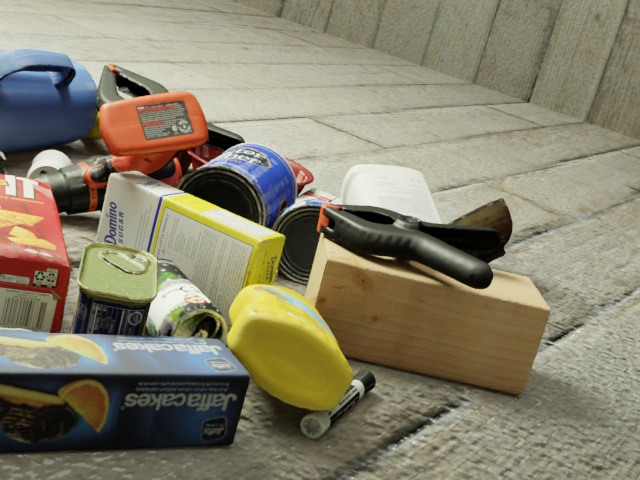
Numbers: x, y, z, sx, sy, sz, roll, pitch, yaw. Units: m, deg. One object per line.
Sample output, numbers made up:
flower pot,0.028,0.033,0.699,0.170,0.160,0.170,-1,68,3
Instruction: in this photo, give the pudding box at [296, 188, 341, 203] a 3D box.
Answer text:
pudding box,0.009,-0.022,1.274,0.090,0.039,0.113,22,21,12

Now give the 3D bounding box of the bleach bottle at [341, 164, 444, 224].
bleach bottle,0.090,0.011,1.143,0.102,0.068,0.251,3,34,-11

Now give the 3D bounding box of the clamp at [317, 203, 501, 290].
clamp,0.086,-0.003,0.973,0.172,0.039,0.120,20,15,16

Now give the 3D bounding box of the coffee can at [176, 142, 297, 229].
coffee can,-0.089,-0.043,1.144,0.103,0.103,0.140,18,17,7

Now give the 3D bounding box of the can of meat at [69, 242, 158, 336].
can of meat,-0.158,0.059,0.797,0.057,0.084,0.102,11,18,-12

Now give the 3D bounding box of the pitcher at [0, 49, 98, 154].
pitcher,-0.358,-0.166,1.243,0.149,0.145,0.242,20,15,19

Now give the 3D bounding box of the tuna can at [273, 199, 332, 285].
tuna can,-0.007,0.001,1.106,0.086,0.086,0.033,16,15,1

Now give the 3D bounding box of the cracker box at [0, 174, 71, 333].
cracker box,-0.300,-0.001,0.885,0.164,0.072,0.214,9,18,-21

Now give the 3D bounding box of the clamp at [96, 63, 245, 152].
clamp,-0.195,-0.147,1.271,0.164,0.036,0.210,-9,43,-30

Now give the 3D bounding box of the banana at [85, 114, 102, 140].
banana,-0.297,-0.165,1.415,0.037,0.069,0.198,45,3,-26

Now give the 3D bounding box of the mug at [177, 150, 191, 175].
mug,-0.203,-0.123,1.346,0.081,0.093,0.117,22,49,5

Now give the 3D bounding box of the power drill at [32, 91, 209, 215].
power drill,-0.203,-0.079,1.053,0.184,0.057,0.188,-15,-9,-30

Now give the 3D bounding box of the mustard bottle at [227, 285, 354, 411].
mustard bottle,-0.028,0.077,0.864,0.096,0.058,0.191,31,4,-8

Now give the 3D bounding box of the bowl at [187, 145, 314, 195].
bowl,-0.091,-0.073,1.314,0.162,0.055,0.162,14,17,-5

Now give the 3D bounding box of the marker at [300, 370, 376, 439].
marker,0.017,0.128,0.844,0.020,0.020,0.121,21,18,18

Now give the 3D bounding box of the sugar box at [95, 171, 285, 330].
sugar box,-0.123,0.009,0.971,0.176,0.093,0.048,25,19,27

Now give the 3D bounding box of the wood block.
wood block,0.093,0.066,0.984,0.206,0.090,0.091,13,17,-6
